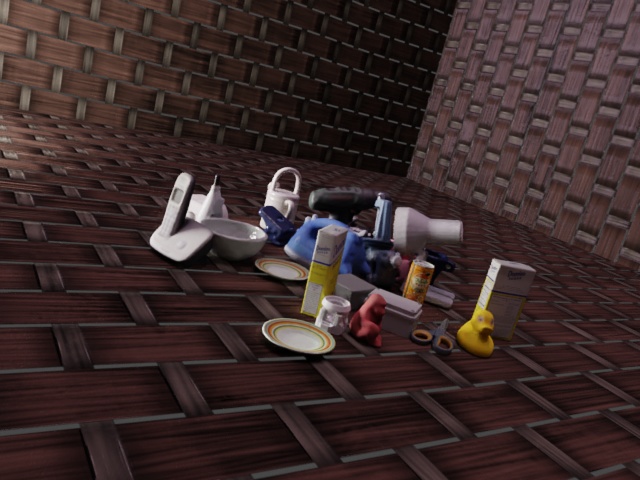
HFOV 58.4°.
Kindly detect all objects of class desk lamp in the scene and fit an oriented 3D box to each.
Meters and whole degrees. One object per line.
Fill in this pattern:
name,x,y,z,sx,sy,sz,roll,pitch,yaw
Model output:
desk lamp,0.265,0.036,1.444,0.203,0.213,0.118,18,15,13

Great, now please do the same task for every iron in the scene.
iron,0.013,0.005,1.458,0.257,0.141,0.119,25,18,36

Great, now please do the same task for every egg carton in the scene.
egg carton,-0.329,-0.079,1.587,0.149,0.069,0.107,24,17,32

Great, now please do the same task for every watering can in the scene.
watering can,-0.117,-0.127,1.729,0.172,0.194,0.101,26,18,38

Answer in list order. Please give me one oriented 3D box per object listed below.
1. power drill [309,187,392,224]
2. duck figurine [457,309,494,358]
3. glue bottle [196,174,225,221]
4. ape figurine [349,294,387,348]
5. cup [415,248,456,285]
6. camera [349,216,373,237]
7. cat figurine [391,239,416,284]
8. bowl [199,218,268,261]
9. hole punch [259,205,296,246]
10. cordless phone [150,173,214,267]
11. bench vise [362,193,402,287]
power drill,0.071,-0.053,1.603,0.230,0.208,0.075,10,15,-16
duck figurine,0.333,0.186,1.198,0.077,0.086,0.104,13,14,-4
glue bottle,-0.271,-0.082,1.441,0.037,0.173,0.078,23,16,30
ape figurine,0.100,0.148,1.097,0.076,0.092,0.078,22,16,28
cup,0.303,0.082,1.548,0.117,0.095,0.092,23,16,30
camera,0.090,-0.023,1.726,0.136,0.101,0.143,19,15,16
cat figurine,0.226,0.047,1.558,0.067,0.118,0.127,7,16,-26
bowl,-0.212,0.006,1.366,0.167,0.075,0.167,14,14,-3
hole punch,-0.121,-0.042,1.609,0.101,0.091,0.109,18,14,13
cordless phone,-0.292,-0.046,1.258,0.147,0.185,0.094,24,17,34
bench vise,0.166,-0.001,1.473,0.122,0.220,0.206,2,19,-41
